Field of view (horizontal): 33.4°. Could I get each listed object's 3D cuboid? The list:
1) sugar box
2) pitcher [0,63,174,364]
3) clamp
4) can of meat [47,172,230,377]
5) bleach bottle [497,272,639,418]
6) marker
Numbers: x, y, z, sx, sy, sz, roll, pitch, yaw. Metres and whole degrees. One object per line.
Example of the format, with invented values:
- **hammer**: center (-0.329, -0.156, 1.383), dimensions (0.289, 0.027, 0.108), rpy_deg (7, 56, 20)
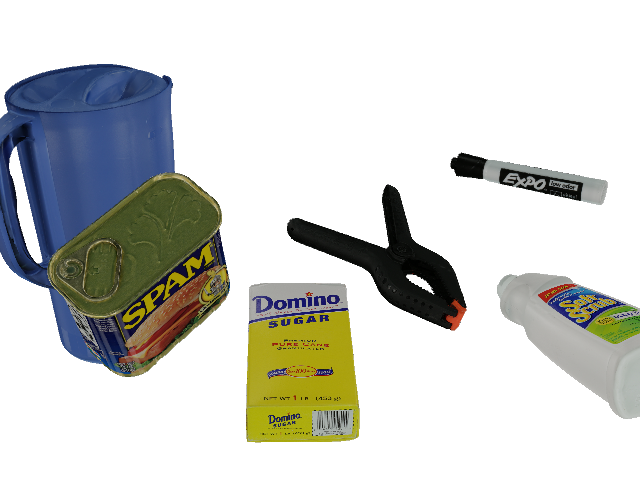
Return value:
- **sugar box**: center (-0.018, 0.101, 0.932), dimensions (0.093, 0.048, 0.176), rpy_deg (0, 34, -4)
- **pitcher**: center (-0.190, -0.018, 0.901), dimensions (0.149, 0.243, 0.145), rpy_deg (-5, 25, -5)
- **clamp**: center (0.073, 0.022, 1.169), dimensions (0.164, 0.036, 0.210), rpy_deg (-15, 50, -33)
- **can of meat**: center (-0.103, 0.023, 0.637), dimensions (0.057, 0.102, 0.084), rpy_deg (39, -24, 24)
- **bleach bottle**: center (0.242, 0.083, 1.018), dimensions (0.102, 0.068, 0.251), rpy_deg (-14, 20, -21)
- **marker**: center (0.158, -0.048, 0.819), dimensions (0.121, 0.020, 0.020), rpy_deg (14, 6, 24)
